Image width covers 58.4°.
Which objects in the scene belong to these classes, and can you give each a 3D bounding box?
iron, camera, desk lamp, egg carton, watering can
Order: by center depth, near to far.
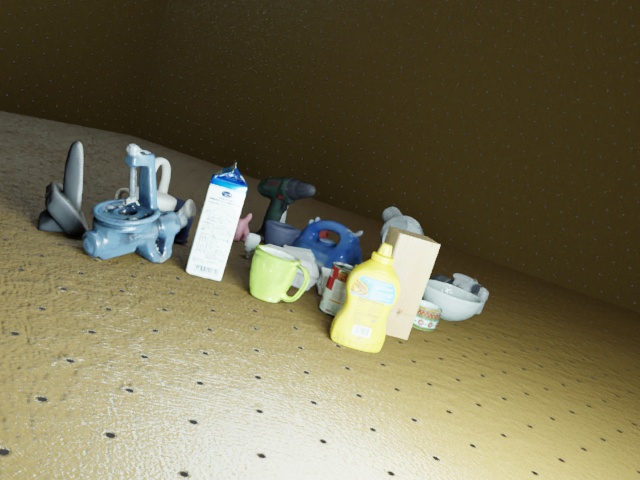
[{"bbox_3d":[-0.349,-0.078,1.216,0.173,0.194,0.101,16,9,-13],"label":"watering can"},{"bbox_3d":[-0.078,0.061,1.304,0.150,0.069,0.107,16,9,-14],"label":"egg carton"},{"bbox_3d":[0.015,0.006,1.589,0.257,0.141,0.119,25,12,40],"label":"iron"},{"bbox_3d":[0.388,0.142,1.626,0.144,0.101,0.136,8,13,-47],"label":"camera"},{"bbox_3d":[0.201,0.016,1.662,0.118,0.213,0.203,15,9,-15],"label":"desk lamp"}]

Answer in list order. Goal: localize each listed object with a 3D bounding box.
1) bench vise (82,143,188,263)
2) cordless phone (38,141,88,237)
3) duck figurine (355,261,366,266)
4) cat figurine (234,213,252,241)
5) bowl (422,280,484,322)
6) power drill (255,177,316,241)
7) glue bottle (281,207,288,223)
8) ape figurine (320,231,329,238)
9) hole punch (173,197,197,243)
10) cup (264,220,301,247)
[{"bbox_3d":[-0.344,-0.071,1.100,0.121,0.220,0.208,20,9,15],"label":"bench vise"},{"bbox_3d":[-0.497,-0.110,1.150,0.094,0.185,0.147,12,10,-31],"label":"cordless phone"},{"bbox_3d":[0.125,0.096,1.437,0.104,0.086,0.077,17,9,-7],"label":"duck figurine"},{"bbox_3d":[-0.241,-0.068,1.612,0.127,0.118,0.067,24,11,34],"label":"cat figurine"},{"bbox_3d":[0.326,0.162,1.463,0.167,0.075,0.167,17,9,-3],"label":"bowl"},{"bbox_3d":[-0.115,-0.090,1.702,0.076,0.208,0.228,9,13,-45],"label":"power drill"},{"bbox_3d":[-0.130,-0.095,1.817,0.037,0.173,0.077,10,12,-40],"label":"glue bottle"},{"bbox_3d":[0.004,-0.004,1.791,0.077,0.092,0.076,26,12,41],"label":"ape figurine"},{"bbox_3d":[-0.355,-0.050,1.369,0.109,0.091,0.101,17,9,-6],"label":"hole punch"},{"bbox_3d":[-0.103,0.005,1.511,0.091,0.095,0.118,25,11,38],"label":"cup"}]
